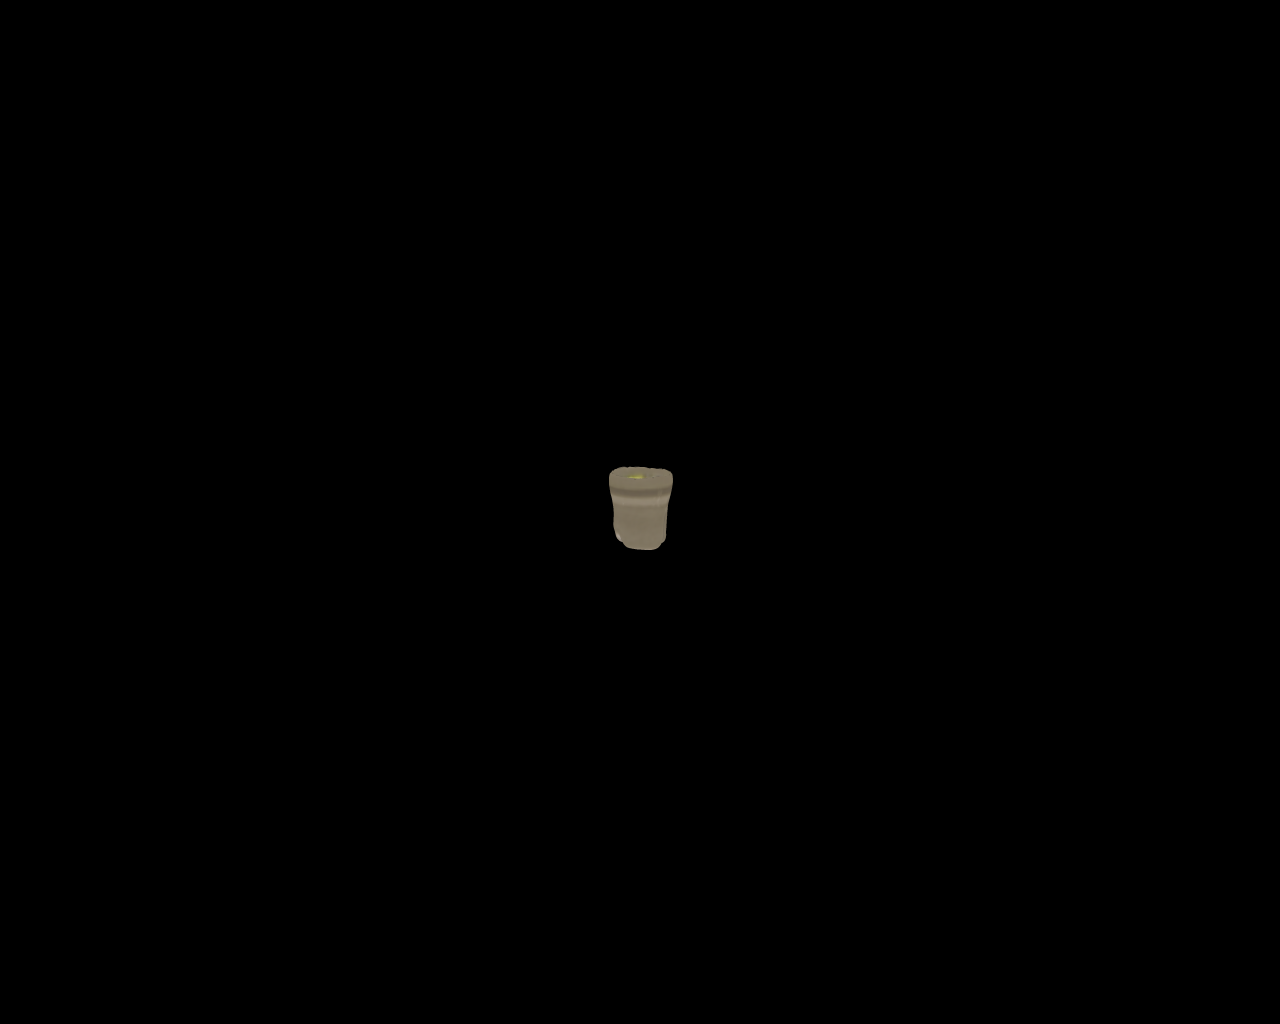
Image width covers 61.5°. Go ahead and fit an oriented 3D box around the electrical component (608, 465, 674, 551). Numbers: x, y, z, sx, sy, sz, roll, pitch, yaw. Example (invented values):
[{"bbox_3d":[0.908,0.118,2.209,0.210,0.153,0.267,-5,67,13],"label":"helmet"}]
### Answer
[{"bbox_3d":[0.001,-0.003,0.650,0.040,0.046,0.040,0,12,0],"label":"electrical component"}]
